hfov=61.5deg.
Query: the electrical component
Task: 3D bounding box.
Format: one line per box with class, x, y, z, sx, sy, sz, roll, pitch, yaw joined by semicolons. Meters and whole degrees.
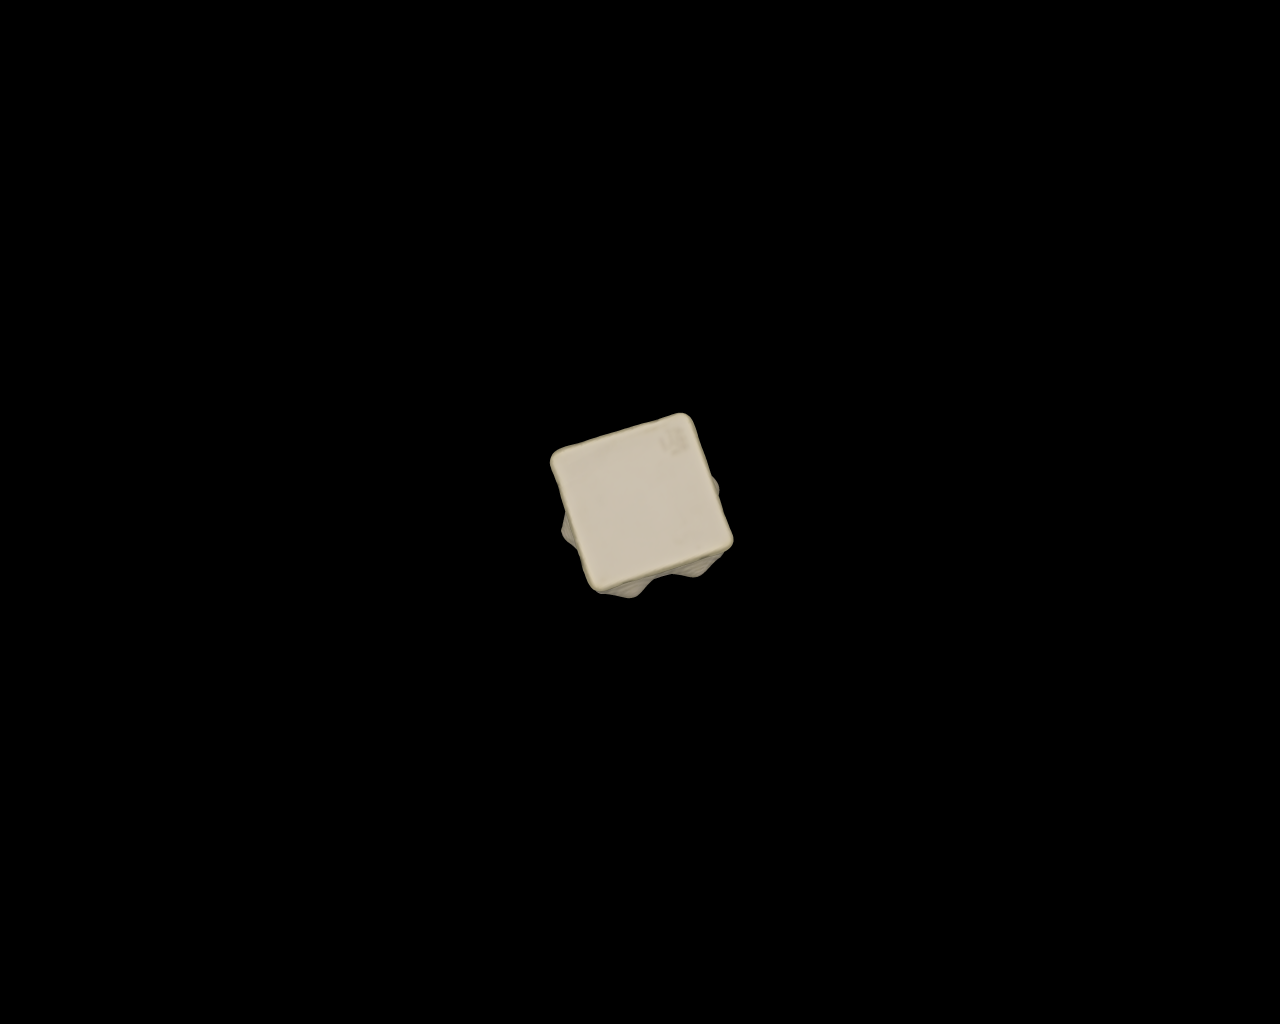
electrical component;0.001;-0.003;0.650;0.100;0.100;0.048;-18;-11;-4
